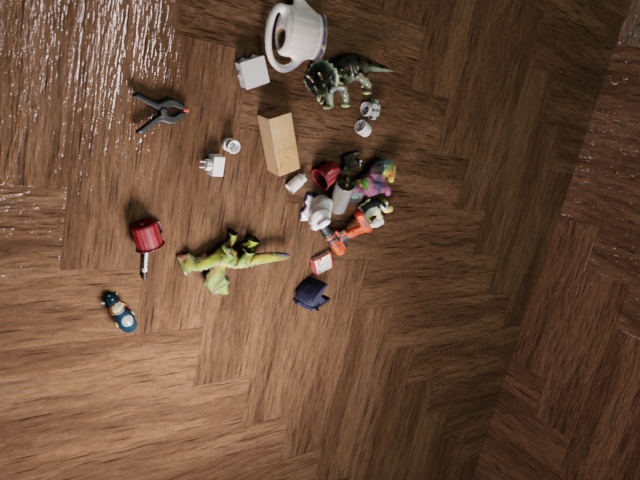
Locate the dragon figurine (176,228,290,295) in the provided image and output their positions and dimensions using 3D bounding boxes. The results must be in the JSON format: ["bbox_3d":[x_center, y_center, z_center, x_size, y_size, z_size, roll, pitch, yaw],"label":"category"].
[{"bbox_3d":[-0.316,0.098,1.850,0.407,0.124,0.240,21,113,-39],"label":"dragon figurine"}]

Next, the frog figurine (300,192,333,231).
[{"bbox_3d":[0.006,-0.098,1.950,0.121,0.161,0.137,33,88,-42],"label":"frog figurine"}]

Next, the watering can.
[{"bbox_3d":[-0.071,-0.717,1.670,0.225,0.105,0.343,-3,111,-38],"label":"watering can"}]
